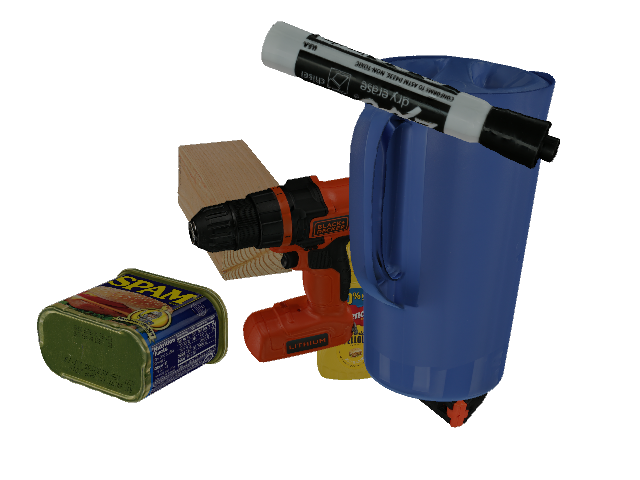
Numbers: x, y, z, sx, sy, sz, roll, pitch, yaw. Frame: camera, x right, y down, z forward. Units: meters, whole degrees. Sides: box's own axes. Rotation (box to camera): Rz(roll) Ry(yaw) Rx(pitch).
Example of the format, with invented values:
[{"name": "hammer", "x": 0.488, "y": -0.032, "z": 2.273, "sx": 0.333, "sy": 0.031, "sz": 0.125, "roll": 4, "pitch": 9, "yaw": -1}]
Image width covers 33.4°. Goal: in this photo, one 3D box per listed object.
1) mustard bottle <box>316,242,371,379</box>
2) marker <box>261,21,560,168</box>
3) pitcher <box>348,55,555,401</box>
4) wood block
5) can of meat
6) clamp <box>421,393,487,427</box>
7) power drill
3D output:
[{"name": "mustard bottle", "x": 0.044, "y": 0.093, "z": 1.445, "sx": 0.096, "sy": 0.192, "sz": 0.058, "roll": -2, "pitch": 20, "yaw": -6}, {"name": "marker", "x": 0.034, "y": -0.056, "z": 0.413, "sx": 0.121, "sy": 0.020, "sz": 0.020, "roll": 23, "pitch": 6, "yaw": 14}, {"name": "pitcher", "x": 0.084, "y": -0.008, "z": 0.775, "sx": 0.149, "sy": 0.243, "sz": 0.145, "roll": 0, "pitch": 20, "yaw": -6}, {"name": "wood block", "x": -0.107, "y": -0.042, "z": 1.318, "sx": 0.090, "sy": 0.090, "sz": 0.206, "roll": -7, "pitch": 29, "yaw": -21}, {"name": "can of meat", "x": -0.128, "y": 0.063, "z": 0.726, "sx": 0.102, "sy": 0.057, "sz": 0.083, "roll": 13, "pitch": 22, "yaw": 30}, {"name": "clamp", "x": 0.135, "y": 0.123, "z": 1.083, "sx": 0.120, "sy": 0.039, "sz": 0.171, "roll": -8, "pitch": 34, "yaw": -9}, {"name": "power drill", "x": -0.029, "y": 0.027, "z": 0.963, "sx": 0.184, "sy": 0.188, "sz": 0.057, "roll": -10, "pitch": 47, "yaw": -17}]
